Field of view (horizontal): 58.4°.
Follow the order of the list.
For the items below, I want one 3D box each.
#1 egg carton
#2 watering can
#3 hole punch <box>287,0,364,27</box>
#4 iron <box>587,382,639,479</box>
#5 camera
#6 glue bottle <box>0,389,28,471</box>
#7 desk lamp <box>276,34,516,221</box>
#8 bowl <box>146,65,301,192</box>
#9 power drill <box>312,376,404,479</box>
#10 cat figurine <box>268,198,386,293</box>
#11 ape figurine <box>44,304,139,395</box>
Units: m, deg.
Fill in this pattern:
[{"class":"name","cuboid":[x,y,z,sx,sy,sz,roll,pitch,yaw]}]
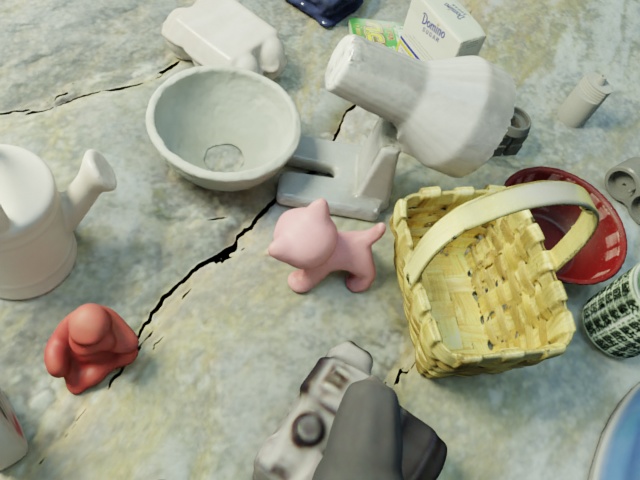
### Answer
[{"class":"egg carton","cuboid":[-0.119,-0.248,0.729,0.150,0.069,0.107,38,59,11]},{"class":"watering can","cuboid":[-0.270,-0.038,0.493,0.173,0.194,0.100,-37,73,-28]},{"class":"hole punch","cuboid":[0.015,-0.381,0.827,0.101,0.091,0.109,37,59,10]},{"class":"iron","cuboid":[0.327,0.220,0.508,0.118,0.141,0.258,23,57,1]},{"class":"camera","cuboid":[0.034,0.175,0.491,0.136,0.101,0.143,33,58,8]},{"class":"glue bottle","cuboid":[-0.260,0.117,0.416,0.037,0.173,0.078,-33,71,-27]},{"class":"desk lamp","cuboid":[0.069,-0.113,0.606,0.203,0.213,0.118,8,58,-8]},{"class":"bowl","cuboid":[-0.108,-0.114,0.648,0.167,0.074,0.167,6,58,-9]},{"class":"power drill","cuboid":[0.002,0.229,0.387,0.075,0.208,0.229,11,58,-6]},{"class":"cat figurine","cuboid":[0.005,0.002,0.579,0.128,0.117,0.067,-3,60,-15]},{"class":"ape figurine","cuboid":[-0.198,0.085,0.497,0.078,0.092,0.076,6,58,-9]}]
